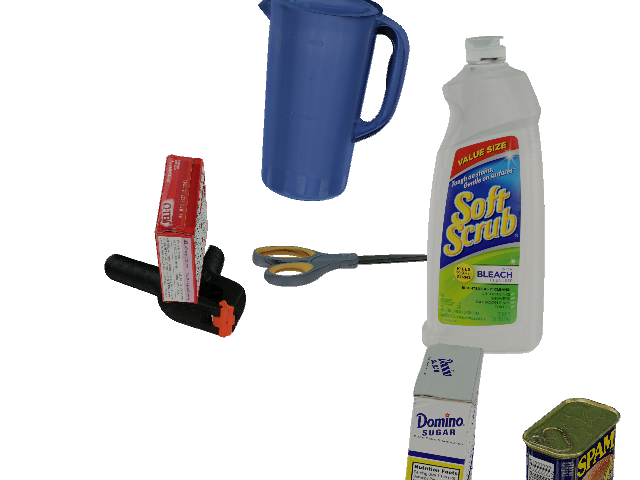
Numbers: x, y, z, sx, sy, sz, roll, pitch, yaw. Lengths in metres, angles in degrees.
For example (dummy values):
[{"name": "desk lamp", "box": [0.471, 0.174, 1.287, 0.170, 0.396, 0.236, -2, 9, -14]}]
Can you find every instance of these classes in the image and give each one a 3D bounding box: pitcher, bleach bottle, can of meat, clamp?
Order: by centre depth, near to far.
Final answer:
[{"name": "bleach bottle", "box": [0.128, -0.037, 0.862, 0.103, 0.251, 0.068, 1, 15, 20]}, {"name": "can of meat", "box": [0.228, 0.205, 0.973, 0.058, 0.084, 0.101, 14, 26, 39]}, {"name": "clamp", "box": [-0.112, 0.042, 0.992, 0.120, 0.039, 0.172, -16, 30, -33]}, {"name": "pitcher", "box": [0.003, -0.173, 1.286, 0.144, 0.243, 0.149, -6, 28, -27]}]

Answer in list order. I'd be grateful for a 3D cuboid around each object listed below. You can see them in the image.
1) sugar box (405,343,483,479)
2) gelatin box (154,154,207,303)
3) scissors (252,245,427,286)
[{"name": "sugar box", "box": [0.080, 0.168, 0.730, 0.048, 0.176, 0.093, 5, 17, 11]}, {"name": "gelatin box", "box": [-0.103, -0.007, 0.791, 0.030, 0.073, 0.089, 3, -37, -1]}, {"name": "scissors", "box": [0.023, 0.030, 1.175, 0.202, 0.016, 0.096, 4, 23, 5]}]
